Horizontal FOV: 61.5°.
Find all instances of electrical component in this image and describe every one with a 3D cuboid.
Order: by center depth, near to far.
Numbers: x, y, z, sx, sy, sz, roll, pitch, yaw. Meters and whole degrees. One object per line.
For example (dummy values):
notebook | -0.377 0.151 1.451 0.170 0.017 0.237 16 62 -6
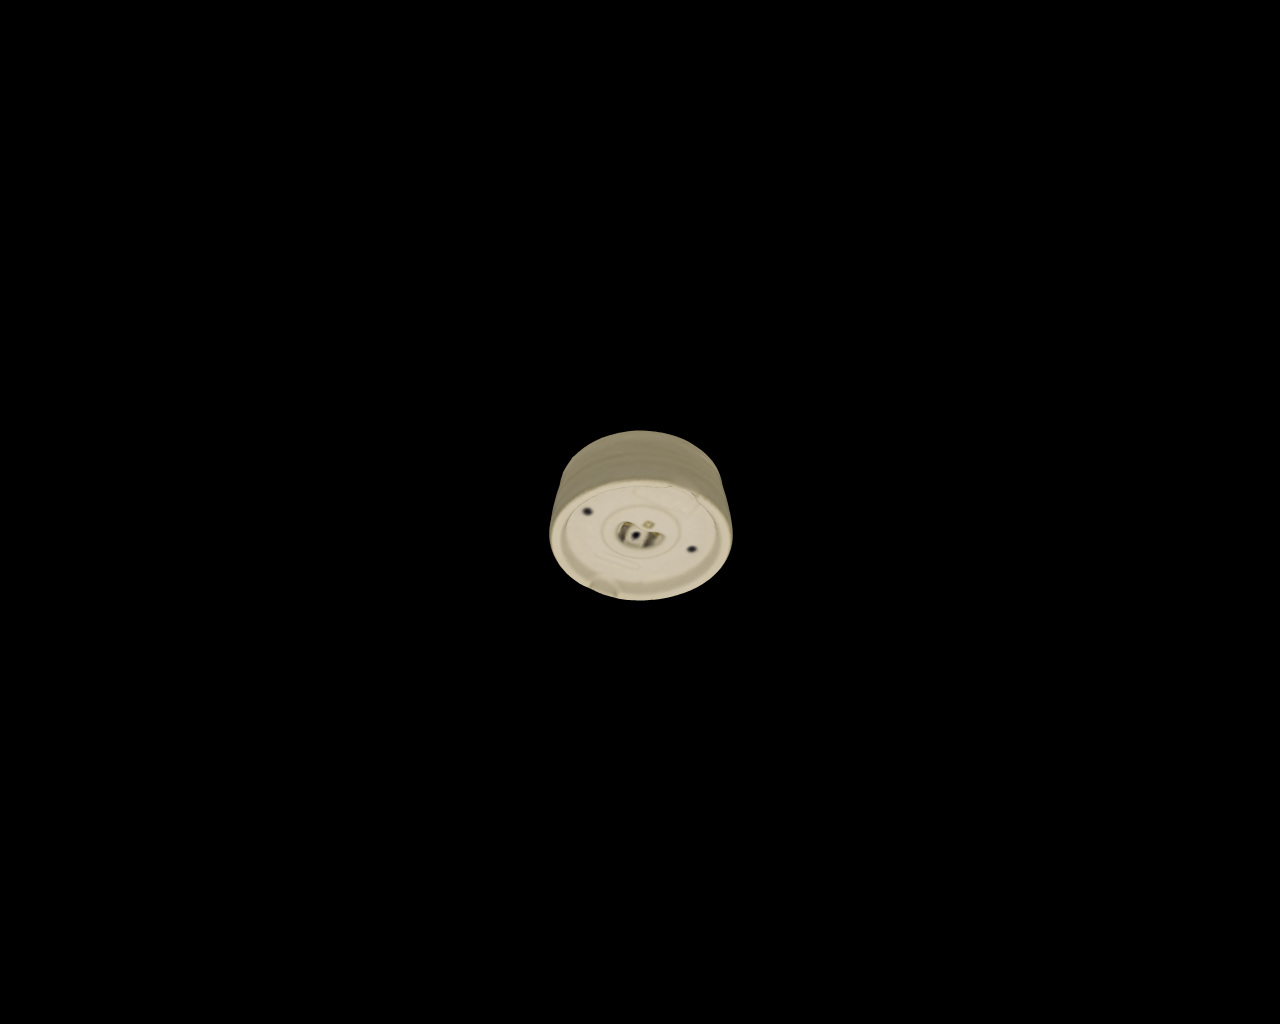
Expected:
electrical component | 0.001 -0.003 0.650 0.108 0.060 0.108 0 -43 0
